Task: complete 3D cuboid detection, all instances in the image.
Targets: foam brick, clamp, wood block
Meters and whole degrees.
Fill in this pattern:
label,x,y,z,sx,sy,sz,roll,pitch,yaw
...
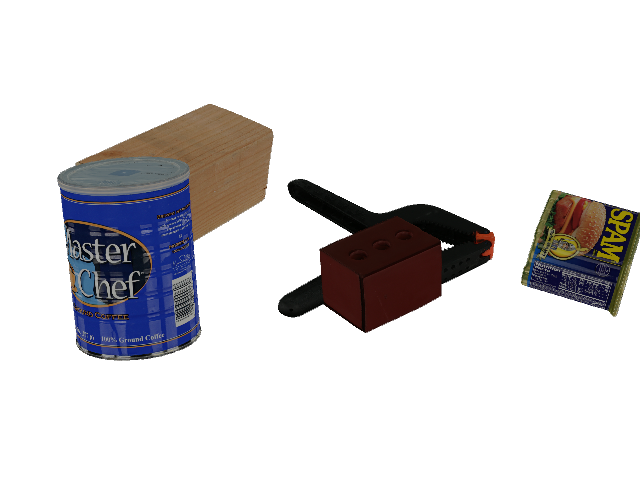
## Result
label,x,y,z,sx,sy,sz,roll,pitch,yaw
foam brick,0.046,0.024,0.799,0.078,0.051,0.053,-23,35,-29
clamp,0.059,0.012,1.018,0.210,0.164,0.036,5,-39,8
wood block,-0.146,-0.059,1.089,0.090,0.091,0.205,25,34,23

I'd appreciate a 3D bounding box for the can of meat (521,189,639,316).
label,x,y,z,sx,sy,sz,roll,pitch,yaw
can of meat,0.228,0.008,0.922,0.084,0.057,0.102,17,45,16

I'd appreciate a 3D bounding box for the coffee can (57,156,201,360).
label,x,y,z,sx,sy,sz,roll,pitch,yaw
coffee can,-0.151,0.012,0.856,0.103,0.140,0.103,-2,17,0
